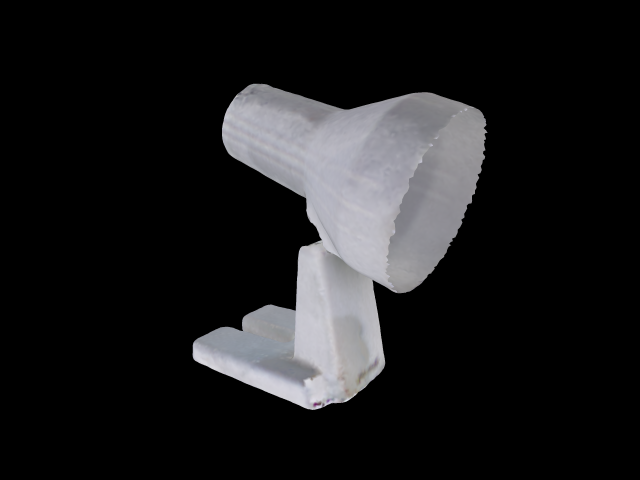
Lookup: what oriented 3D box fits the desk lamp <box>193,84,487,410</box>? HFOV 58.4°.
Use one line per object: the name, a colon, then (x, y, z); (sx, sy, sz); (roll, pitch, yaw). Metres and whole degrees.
desk lamp: (0.004, 0.001, 0.400); (0.202, 0.214, 0.118); (10, 18, 33)
